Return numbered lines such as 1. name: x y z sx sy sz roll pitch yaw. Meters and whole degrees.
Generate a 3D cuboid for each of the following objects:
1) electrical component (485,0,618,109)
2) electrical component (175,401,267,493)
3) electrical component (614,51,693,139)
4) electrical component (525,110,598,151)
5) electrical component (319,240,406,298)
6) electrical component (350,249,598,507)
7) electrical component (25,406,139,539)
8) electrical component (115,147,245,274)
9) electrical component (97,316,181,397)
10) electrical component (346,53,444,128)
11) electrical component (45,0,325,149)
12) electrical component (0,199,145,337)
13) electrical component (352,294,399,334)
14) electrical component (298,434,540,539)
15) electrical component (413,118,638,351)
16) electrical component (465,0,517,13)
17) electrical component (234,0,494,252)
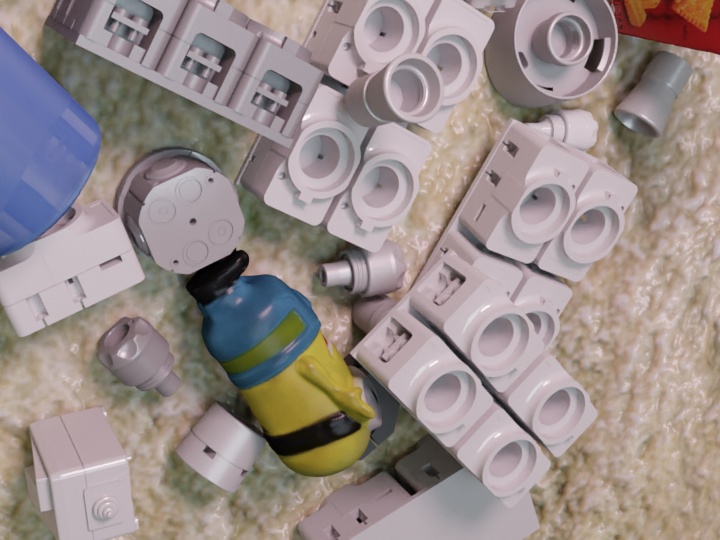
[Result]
1. electrical component: 0.147 -0.175 0.831 0.099 0.064 0.099 -3 98 -20
2. electrical component: -0.102 0.131 0.806 0.055 0.055 0.047 39 84 -33
3. electrical component: 0.247 -0.148 0.895 0.044 0.044 0.065 34 86 -33
4. electrical component: 0.159 -0.112 0.864 0.061 0.035 0.035 -3 110 -25
5. electrical component: 0.000 0.000 0.817 0.062 0.043 0.043 -9 113 -24
6. electrical component: 0.094 0.088 0.807 0.105 0.060 0.186 -46 127 -4
7. electrical component: -0.193 0.146 0.737 0.061 0.096 0.061 -11 114 -24
8. electrical component: -0.122 -0.040 0.732 0.080 0.051 0.080 -10 113 -25
9. electrical component: -0.152 0.065 0.760 0.043 0.043 0.062 -43 124 -7
10. electrical component: 0.019 -0.113 0.696 0.044 0.065 0.044 0 89 -28
11. electrical component: -0.108 -0.143 0.676 0.150 0.089 0.061 23 97 -33
12. electrical component: -0.197 -0.006 0.704 0.089 0.050 0.055 -27 119 -17
13. electrical component: 0.019 0.039 0.840 0.040 0.046 0.040 -10 113 -25
14. electrical component: 0.050 0.215 0.915 0.186 0.060 0.105 -29 120 -16
15. electrical component: 0.125 -0.010 0.850 0.105 0.060 0.186 18 110 -32
16. electrical component: 0.094 -0.223 0.768 0.042 0.081 0.063 -7 134 -26
17. electrical component: 0.006 -0.118 0.765 0.105 0.060 0.186 24 96 -33
